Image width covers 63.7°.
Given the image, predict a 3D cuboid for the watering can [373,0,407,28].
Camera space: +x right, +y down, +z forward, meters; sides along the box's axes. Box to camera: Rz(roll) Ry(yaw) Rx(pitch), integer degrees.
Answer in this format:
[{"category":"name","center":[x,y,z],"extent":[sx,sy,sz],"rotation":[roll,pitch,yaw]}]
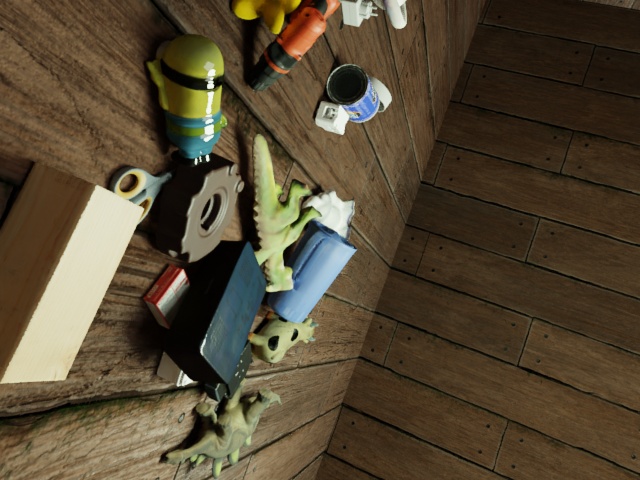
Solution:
[{"category":"watering can","center":[0.140,-0.632,1.150],"extent":[0.221,0.103,0.355],"rotation":[46,36,-53]}]

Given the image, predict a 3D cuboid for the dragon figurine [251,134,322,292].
[{"category":"dragon figurine","center":[-0.121,-0.009,1.033],"extent":[0.246,0.123,0.402],"rotation":[-57,150,-16]}]

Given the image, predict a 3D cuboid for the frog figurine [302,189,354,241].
[{"category":"frog figurine","center":[0.004,-0.069,1.379],"extent":[0.159,0.124,0.136],"rotation":[13,107,-36]}]
